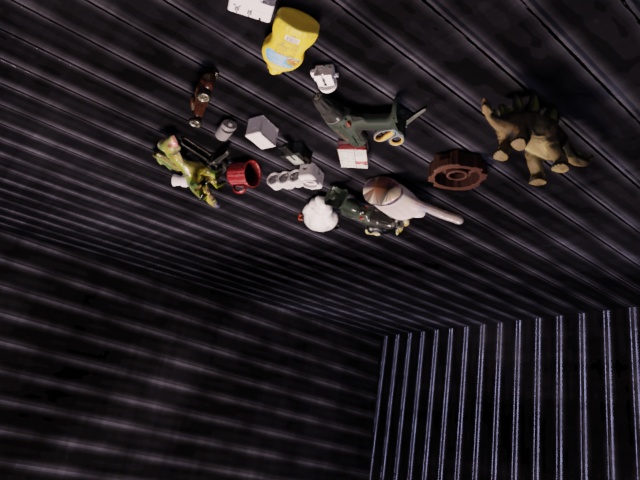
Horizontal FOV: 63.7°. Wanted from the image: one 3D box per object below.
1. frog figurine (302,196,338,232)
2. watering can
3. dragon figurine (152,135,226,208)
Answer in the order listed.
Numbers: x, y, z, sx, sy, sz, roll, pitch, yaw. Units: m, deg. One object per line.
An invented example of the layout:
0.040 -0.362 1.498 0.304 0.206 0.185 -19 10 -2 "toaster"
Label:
0.006 -0.096 1.910 0.137 0.124 0.158 30 168 -3 "frog figurine"
0.286 -0.124 1.711 0.349 0.105 0.222 13 169 43 "watering can"
-0.454 -0.232 1.743 0.243 0.124 0.404 35 162 5 "dragon figurine"
